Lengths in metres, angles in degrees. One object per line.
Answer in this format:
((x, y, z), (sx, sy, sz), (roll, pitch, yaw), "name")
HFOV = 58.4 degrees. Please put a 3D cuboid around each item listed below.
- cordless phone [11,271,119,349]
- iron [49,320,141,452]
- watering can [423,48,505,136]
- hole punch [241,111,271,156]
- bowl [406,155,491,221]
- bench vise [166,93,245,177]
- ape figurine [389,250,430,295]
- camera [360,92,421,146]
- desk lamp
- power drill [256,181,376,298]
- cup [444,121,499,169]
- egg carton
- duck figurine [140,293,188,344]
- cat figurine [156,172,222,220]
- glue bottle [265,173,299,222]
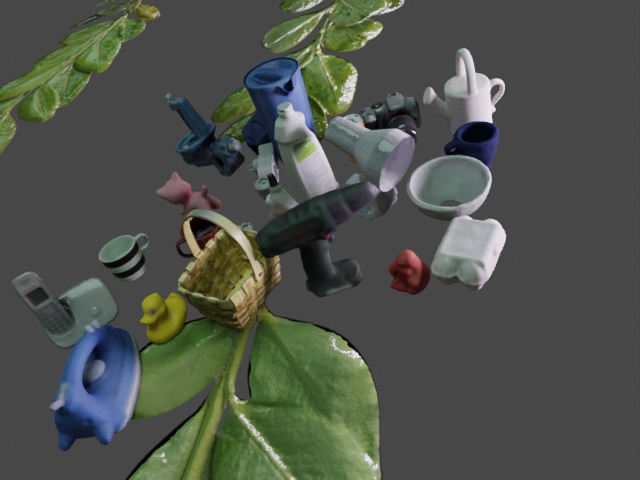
((-0.507, 0.116, 1.146), (0.148, 0.185, 0.093), (-35, 45, -15), "cordless phone")
((-0.404, 0.231, 1.022), (0.118, 0.142, 0.258), (-12, 43, 9), "iron")
((0.323, -0.332, 1.287), (0.173, 0.194, 0.100), (-29, 43, -9), "watering can")
((-0.151, -0.286, 1.493), (0.101, 0.091, 0.108), (-33, 44, -13), "hole punch")
((0.261, -0.093, 1.154), (0.167, 0.075, 0.167), (-10, 43, 10), "bowl")
((-0.287, -0.274, 1.436), (0.207, 0.220, 0.121), (-1, 46, 19), "bench vise")
((0.159, 0.053, 1.031), (0.076, 0.092, 0.077), (-20, 43, 1), "ape figurine")
((0.172, -0.276, 1.356), (0.143, 0.101, 0.136), (-14, 43, 7), "camera")
((0.096, -0.147, 1.168), (0.202, 0.214, 0.118), (24, 58, 37), "desk lamp")
((0.010, 0.004, 1.051), (0.229, 0.209, 0.075), (-18, 43, 2), "power drill")
((0.321, -0.185, 1.211), (0.118, 0.095, 0.091), (-22, 43, -2), "cup")
((0.271, 0.021, 1.038), (0.107, 0.069, 0.150), (10, 51, 29), "egg carton")
((-0.313, 0.139, 1.124), (0.077, 0.086, 0.105), (8, 49, 27), "duck figurine")
((-0.313, -0.107, 1.351), (0.127, 0.118, 0.067), (1, 47, 22), "cat figurine")
((-0.078, -0.070, 1.185), (0.078, 0.173, 0.037), (-7, 44, 14), "glue bottle")
